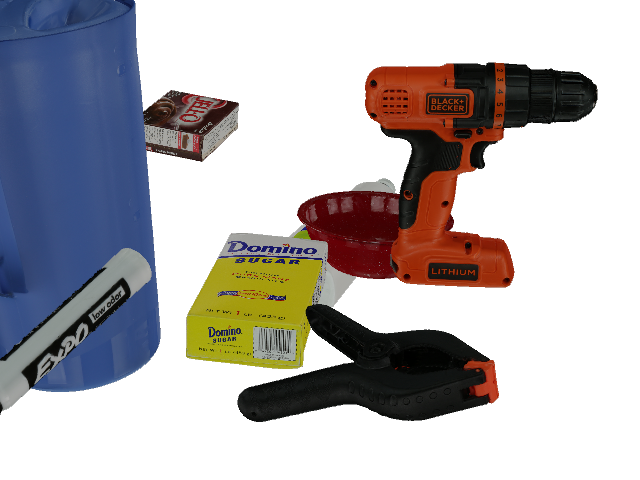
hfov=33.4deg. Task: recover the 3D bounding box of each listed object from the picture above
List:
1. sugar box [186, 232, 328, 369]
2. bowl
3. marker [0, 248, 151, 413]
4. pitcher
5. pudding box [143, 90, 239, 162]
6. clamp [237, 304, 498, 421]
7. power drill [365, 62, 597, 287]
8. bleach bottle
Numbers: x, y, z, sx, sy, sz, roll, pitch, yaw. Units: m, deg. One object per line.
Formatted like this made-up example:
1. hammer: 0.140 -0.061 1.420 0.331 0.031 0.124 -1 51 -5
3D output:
1. sugar box: -0.049 0.045 0.899 0.093 0.048 0.176 6 25 4
2. bowl: 0.056 -0.002 1.105 0.162 0.055 0.162 2 20 -1
3. marker: -0.116 0.045 0.447 0.020 0.020 0.121 0 35 41
4. pitcher: -0.175 -0.026 0.670 0.149 0.243 0.145 -11 25 -14
5. pudding box: -0.156 -0.135 1.245 0.090 0.039 0.113 11 32 14
6. clamp: 0.030 0.092 0.716 0.172 0.039 0.120 6 40 37
7. power drill: 0.128 -0.055 0.883 0.184 0.188 0.057 2 23 7
8. bleach bottle: 0.026 -0.011 1.339 0.103 0.068 0.250 12 35 22
